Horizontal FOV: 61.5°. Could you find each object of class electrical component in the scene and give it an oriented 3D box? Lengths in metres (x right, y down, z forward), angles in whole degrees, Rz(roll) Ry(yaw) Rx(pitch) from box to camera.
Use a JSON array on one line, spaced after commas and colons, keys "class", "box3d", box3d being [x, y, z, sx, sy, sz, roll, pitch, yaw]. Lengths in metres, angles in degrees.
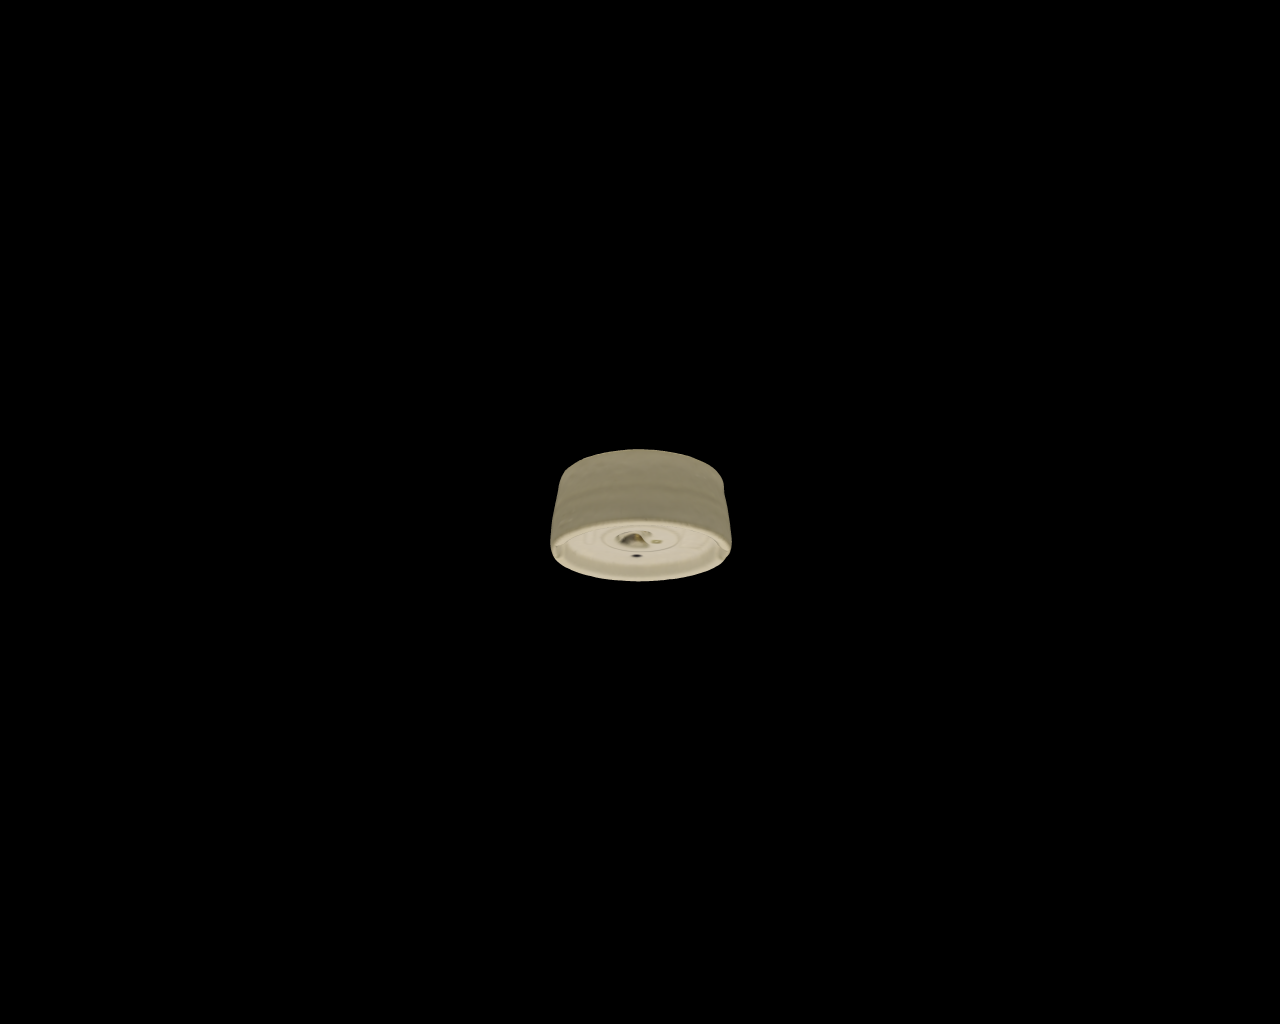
[{"class": "electrical component", "box3d": [0.001, -0.003, 0.650, 0.108, 0.060, 0.108, 0, -22, 0]}]
